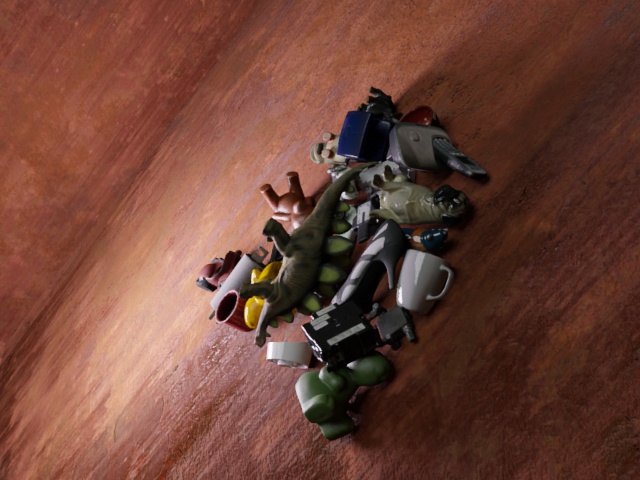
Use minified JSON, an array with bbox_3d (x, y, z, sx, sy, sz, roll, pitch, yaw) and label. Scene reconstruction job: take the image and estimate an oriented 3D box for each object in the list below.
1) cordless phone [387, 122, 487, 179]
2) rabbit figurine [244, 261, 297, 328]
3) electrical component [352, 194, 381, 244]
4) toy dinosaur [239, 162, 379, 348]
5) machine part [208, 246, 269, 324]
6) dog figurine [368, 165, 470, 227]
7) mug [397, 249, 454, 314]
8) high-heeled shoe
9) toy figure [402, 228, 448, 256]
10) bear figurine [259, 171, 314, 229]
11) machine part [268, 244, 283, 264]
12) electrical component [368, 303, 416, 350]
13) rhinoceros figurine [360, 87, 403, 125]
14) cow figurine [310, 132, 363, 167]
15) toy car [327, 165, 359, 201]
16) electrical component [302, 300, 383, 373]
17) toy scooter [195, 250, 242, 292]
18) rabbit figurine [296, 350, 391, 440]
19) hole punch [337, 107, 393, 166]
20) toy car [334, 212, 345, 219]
[{"bbox_3d":[0.230,-0.162,1.068,0.184,0.146,0.088,51,132,51],"label":"cordless phone"},{"bbox_3d":[-0.133,0.133,1.303,0.173,0.122,0.162,-56,27,26],"label":"rabbit figurine"},{"bbox_3d":[0.111,-0.038,1.193,0.075,0.047,0.119,-30,42,34],"label":"electrical component"},{"bbox_3d":[-0.030,0.029,1.139,0.105,0.199,0.471,-41,-26,-79],"label":"toy dinosaur"},{"bbox_3d":[-0.217,0.124,1.448,0.243,0.079,0.079,-54,33,2],"label":"machine part"},{"bbox_3d":[0.210,-0.077,1.087,0.191,0.121,0.172,10,25,19],"label":"dog figurine"},{"bbox_3d":[0.191,0.082,0.972,0.110,0.080,0.107,17,86,49],"label":"mug"},{"bbox_3d":[0.082,0.062,1.076,0.249,0.086,0.145,-34,49,47],"label":"high-heeled shoe"},{"bbox_3d":[0.190,0.002,1.050,0.064,0.057,0.155,-45,24,-25],"label":"toy figure"},{"bbox_3d":[-0.063,-0.085,1.386,0.120,0.131,0.196,-28,25,-10],"label":"bear figurine"},{"bbox_3d":[-0.084,0.023,1.401,0.139,0.039,0.084,-17,44,46],"label":"machine part"},{"bbox_3d":[0.131,0.159,1.003,0.078,0.045,0.102,-40,36,26],"label":"electrical component"},{"bbox_3d":[0.150,-0.305,1.328,0.073,0.112,0.190,-55,17,32],"label":"rhinoceros figurine"},{"bbox_3d":[0.060,-0.229,1.372,0.195,0.127,0.085,0,82,34],"label":"cow figurine"},{"bbox_3d":[0.055,-0.138,1.282,0.056,0.073,0.202,-14,11,-2],"label":"toy car"},{"bbox_3d":[0.035,0.170,0.985,0.115,0.058,0.134,-22,25,-12],"label":"electrical component"},{"bbox_3d":[-0.285,0.088,1.567,0.184,0.075,0.135,1,64,48],"label":"toy scooter"},{"bbox_3d":[0.051,0.259,0.990,0.170,0.121,0.159,-33,29,3],"label":"rabbit figurine"},{"bbox_3d":[0.089,-0.237,1.231,0.116,0.092,0.142,19,100,36],"label":"hole punch"},{"bbox_3d":[-0.003,-0.004,1.277,0.202,0.053,0.089,-65,22,0],"label":"toy car"}]
